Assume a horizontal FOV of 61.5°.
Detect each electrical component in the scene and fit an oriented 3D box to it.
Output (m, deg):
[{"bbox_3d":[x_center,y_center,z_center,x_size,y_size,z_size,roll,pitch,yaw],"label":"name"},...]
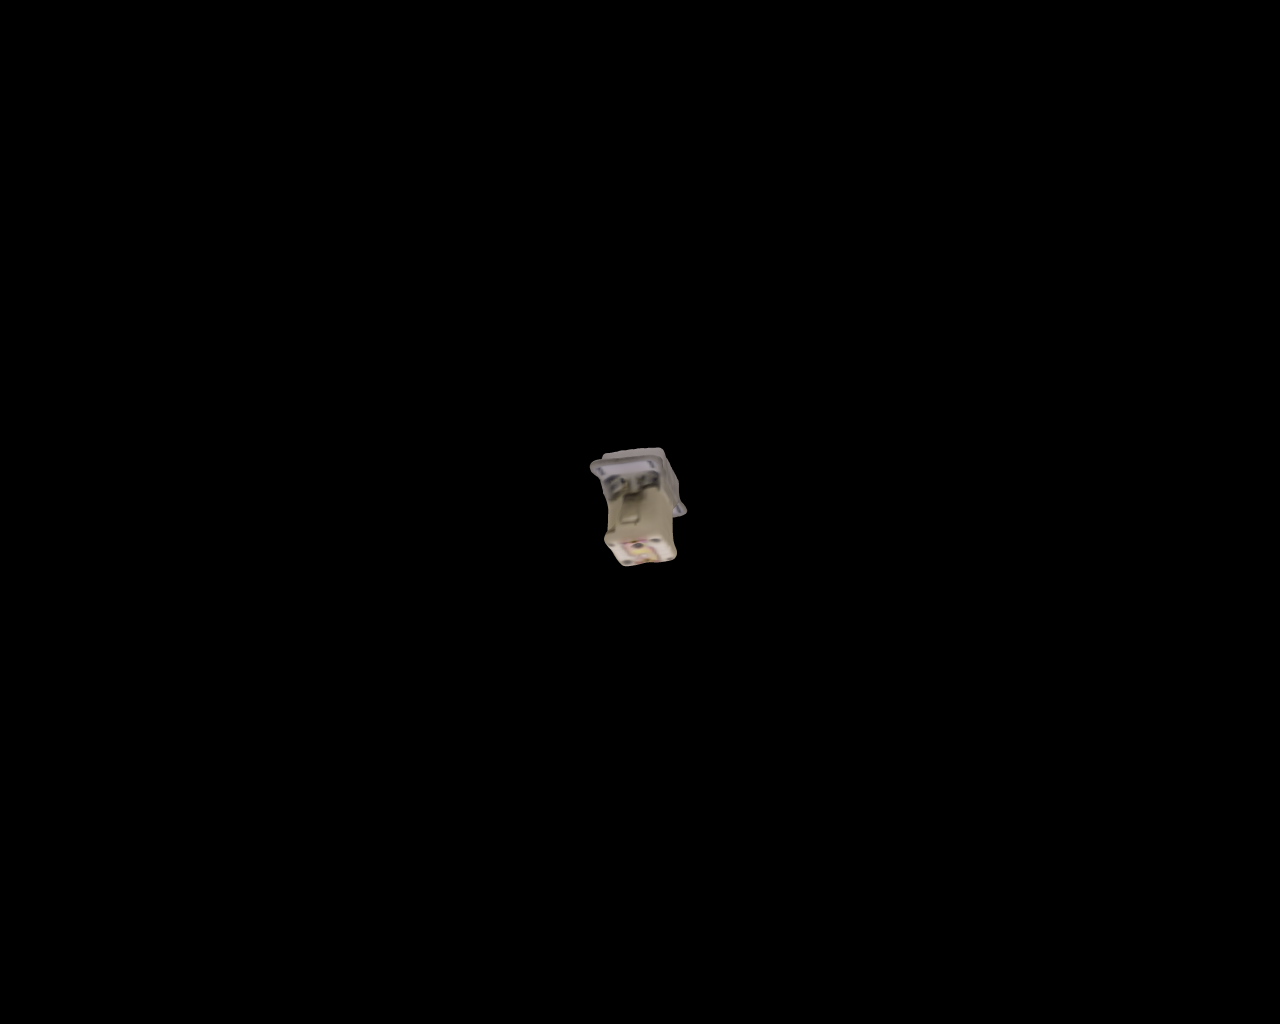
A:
[{"bbox_3d":[0.001,-0.003,0.650,0.042,0.064,0.081,-7,-27,14],"label":"electrical component"}]
